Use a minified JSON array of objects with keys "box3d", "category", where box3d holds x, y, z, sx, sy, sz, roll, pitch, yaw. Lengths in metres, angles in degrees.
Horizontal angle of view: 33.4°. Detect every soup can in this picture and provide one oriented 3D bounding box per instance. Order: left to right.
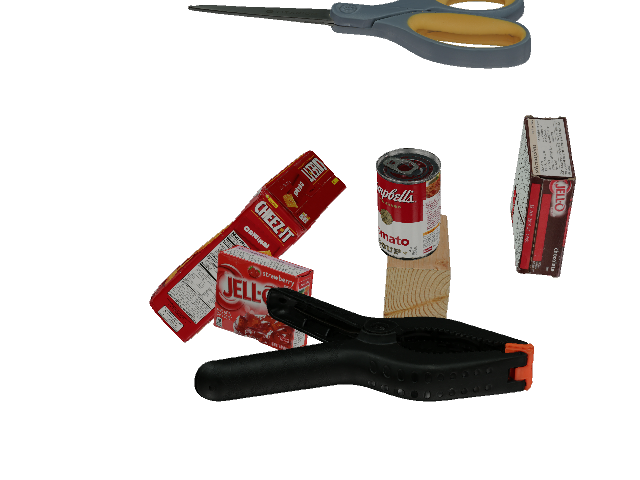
[{"box3d":[0.094,-0.038,1.140,0.068,0.102,0.068,-2,36,2],"category":"soup can"}]

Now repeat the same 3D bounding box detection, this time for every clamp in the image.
[{"box3d":[0.035,0.070,0.718,0.210,0.036,0.164,2,18,7],"category":"clamp"}]

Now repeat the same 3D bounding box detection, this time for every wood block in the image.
[{"box3d":[0.144,0.038,1.589,0.091,0.090,0.206,4,24,3],"category":"wood block"}]

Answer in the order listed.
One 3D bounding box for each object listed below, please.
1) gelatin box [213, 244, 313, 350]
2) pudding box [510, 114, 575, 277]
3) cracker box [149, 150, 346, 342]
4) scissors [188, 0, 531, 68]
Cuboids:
[{"box3d":[-0.052,0.051,0.943,0.089,0.073,0.030,17,22,29],"category":"gelatin box"},{"box3d":[0.179,-0.038,0.860,0.039,0.090,0.113,5,32,3],"category":"pudding box"},{"box3d":[-0.084,0.003,1.232,0.214,0.072,0.164,-42,4,26],"category":"cracker box"},{"box3d":[0.031,-0.138,0.630,0.202,0.016,0.096,17,41,23],"category":"scissors"}]
